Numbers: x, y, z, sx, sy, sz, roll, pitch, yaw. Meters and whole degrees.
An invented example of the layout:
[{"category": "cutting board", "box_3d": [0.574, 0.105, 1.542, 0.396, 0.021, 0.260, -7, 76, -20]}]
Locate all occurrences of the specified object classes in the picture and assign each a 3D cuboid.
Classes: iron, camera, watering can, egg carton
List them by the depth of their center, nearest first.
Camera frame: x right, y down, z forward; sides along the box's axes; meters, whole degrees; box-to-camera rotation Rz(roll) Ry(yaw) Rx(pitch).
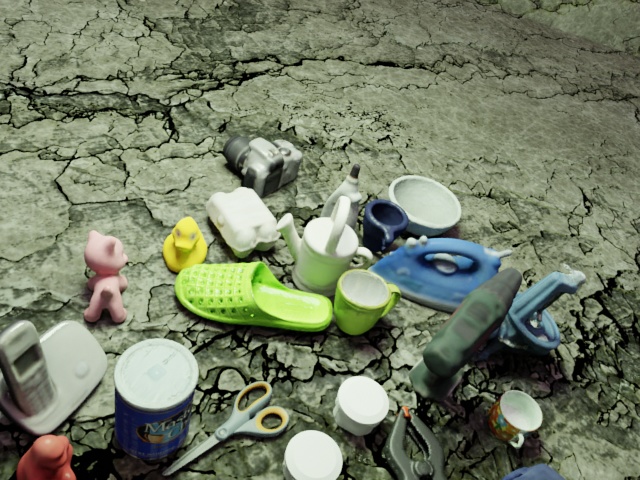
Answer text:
[{"category": "watering can", "box_3d": [0.009, 0.005, 1.020, 0.173, 0.194, 0.100, 2, 45, -18]}, {"category": "iron", "box_3d": [0.232, 0.046, 1.098, 0.258, 0.141, 0.118, 12, 43, -8]}, {"category": "egg carton", "box_3d": [-0.150, -0.037, 1.098, 0.107, 0.069, 0.150, -18, 54, -33]}, {"category": "camera", "box_3d": [-0.129, -0.180, 1.230, 0.136, 0.101, 0.143, 38, 46, 20]}]

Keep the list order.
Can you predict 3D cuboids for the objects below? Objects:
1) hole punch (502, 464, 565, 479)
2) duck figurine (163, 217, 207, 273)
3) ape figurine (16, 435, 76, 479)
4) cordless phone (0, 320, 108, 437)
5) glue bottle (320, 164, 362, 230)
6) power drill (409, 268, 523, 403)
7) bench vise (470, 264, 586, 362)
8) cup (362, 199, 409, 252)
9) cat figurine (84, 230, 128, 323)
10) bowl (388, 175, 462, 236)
[{"category": "hole punch", "box_3d": [0.315, 0.377, 0.825, 0.109, 0.091, 0.101, -11, 50, -29]}, {"category": "duck figurine", "box_3d": [-0.238, -0.004, 1.020, 0.077, 0.086, 0.104, 11, 43, -9]}, {"category": "ape figurine", "box_3d": [-0.330, 0.272, 0.698, 0.076, 0.092, 0.078, 17, 42, -2]}, {"category": "cordless phone", "box_3d": [-0.352, 0.151, 0.745, 0.094, 0.185, 0.148, 25, 43, 7]}, {"category": "glue bottle", "box_3d": [0.052, -0.080, 1.139, 0.037, 0.173, 0.078, -27, 59, -38]}, {"category": "power drill", "box_3d": [0.229, 0.162, 0.928, 0.075, 0.208, 0.230, 37, 45, 19]}, {"category": "bench vise", "box_3d": [0.351, 0.135, 0.991, 0.208, 0.220, 0.121, -9, 49, -27]}, {"category": "cup", "box_3d": [0.124, -0.011, 1.152, 0.092, 0.095, 0.117, 9, 43, -11]}, {"category": "cat figurine", "box_3d": [-0.338, 0.049, 0.906, 0.067, 0.118, 0.127, -1, 46, -20]}, {"category": "bowl", "box_3d": [0.219, -0.062, 1.254, 0.167, 0.075, 0.167, 10, 43, -10]}]
